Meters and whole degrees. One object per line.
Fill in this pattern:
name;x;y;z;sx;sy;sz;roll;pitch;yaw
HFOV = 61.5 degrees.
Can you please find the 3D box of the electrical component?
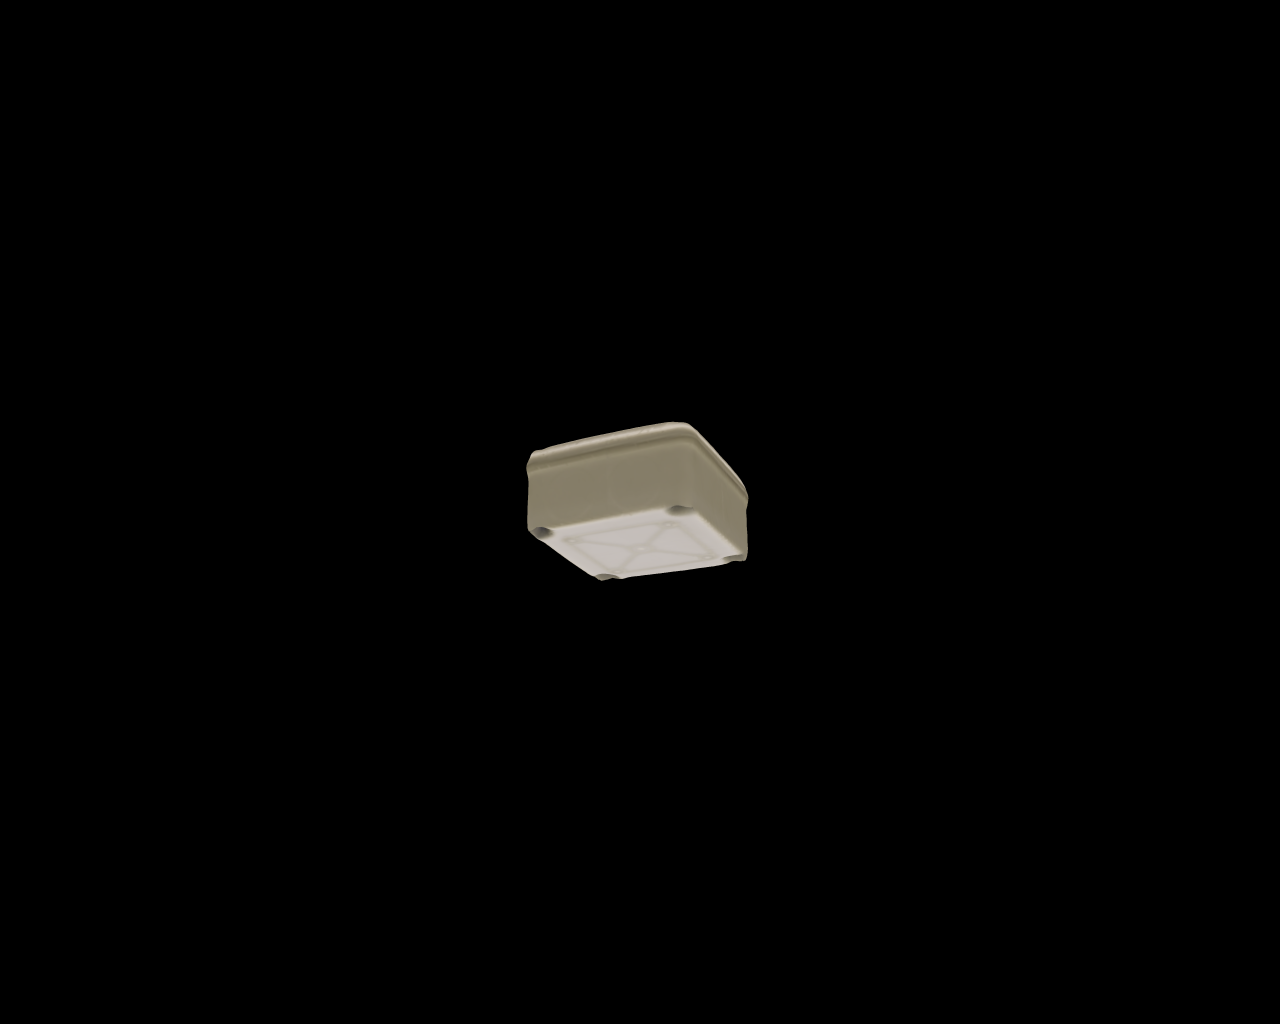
electrical component;0.001;-0.003;0.650;0.109;0.056;0.108;-9;-24;22
